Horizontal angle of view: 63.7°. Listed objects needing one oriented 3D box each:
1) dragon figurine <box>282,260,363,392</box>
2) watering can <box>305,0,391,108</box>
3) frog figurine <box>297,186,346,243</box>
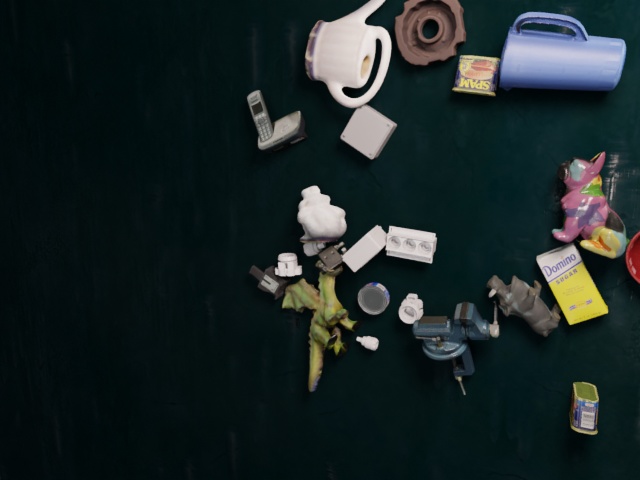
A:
[{"bbox_3d":[-0.018,0.229,1.527,0.246,0.122,0.405,40,112,31],"label":"dragon figurine"},{"bbox_3d":[0.082,-0.518,1.322,0.225,0.104,0.345,15,99,21],"label":"watering can"},{"bbox_3d":[0.004,-0.072,1.435,0.137,0.123,0.159,-2,91,-9],"label":"frog figurine"}]
